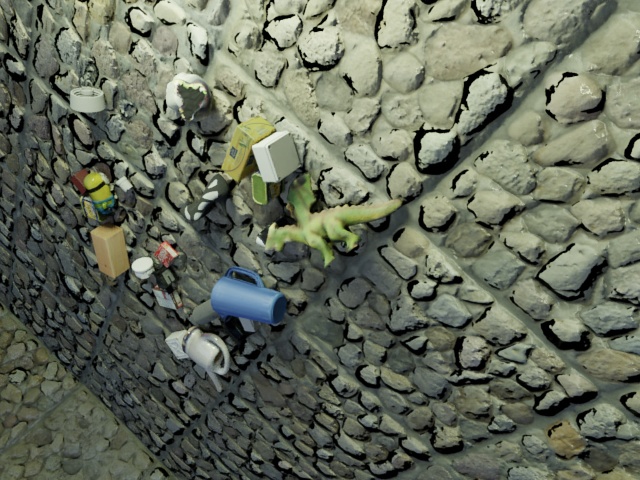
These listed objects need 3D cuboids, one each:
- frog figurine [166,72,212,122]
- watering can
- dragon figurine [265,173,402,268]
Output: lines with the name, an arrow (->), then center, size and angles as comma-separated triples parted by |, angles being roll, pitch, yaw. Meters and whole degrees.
frog figurine -> -0.374, -0.407, 1.472 | 0.135, 0.123, 0.161 | 58, 170, -23
watering can -> -0.466, 0.486, 2.117 | 0.226, 0.106, 0.339 | 31, 133, 16
dragon figurine -> 0.004, -0.071, 1.401 | 0.405, 0.124, 0.243 | -39, 91, 27
